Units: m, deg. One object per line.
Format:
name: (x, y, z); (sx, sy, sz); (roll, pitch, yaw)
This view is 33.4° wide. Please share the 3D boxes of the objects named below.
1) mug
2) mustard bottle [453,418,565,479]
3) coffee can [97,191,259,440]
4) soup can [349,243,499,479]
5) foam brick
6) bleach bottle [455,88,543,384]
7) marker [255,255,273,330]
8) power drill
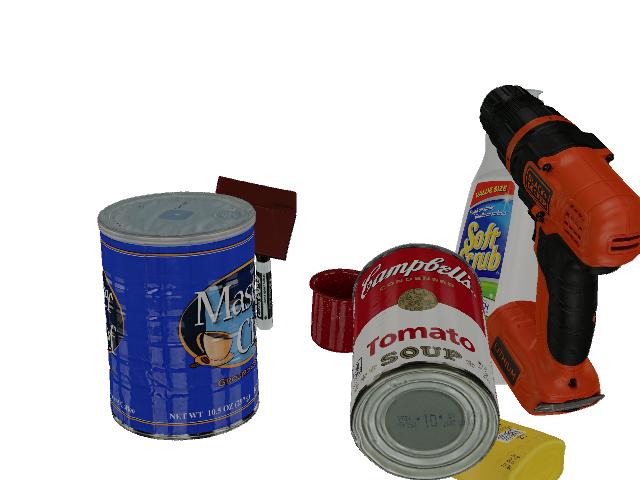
mug: (0.040, 0.096, 1.380); (0.117, 0.081, 0.093); (19, 28, 31)
mustard bottle: (0.130, 0.192, 1.028); (0.192, 0.058, 0.096); (15, 22, 42)
coffee can: (-0.093, 0.048, 0.717); (0.103, 0.140, 0.103); (0, 18, 0)
soup can: (0.048, 0.056, 0.512); (0.068, 0.068, 0.102); (0, 31, 3)
foam brick: (-0.065, -0.021, 1.012); (0.078, 0.051, 0.053); (12, 27, -7)
bleach bottle: (0.159, -0.007, 0.934); (0.068, 0.251, 0.103); (-2, 14, -27)
marker: (-0.064, 0.048, 1.205); (0.020, 0.121, 0.020); (0, 32, 0)
power drill: (0.147, 0.007, 0.713); (0.057, 0.188, 0.184); (-9, 35, -11)
